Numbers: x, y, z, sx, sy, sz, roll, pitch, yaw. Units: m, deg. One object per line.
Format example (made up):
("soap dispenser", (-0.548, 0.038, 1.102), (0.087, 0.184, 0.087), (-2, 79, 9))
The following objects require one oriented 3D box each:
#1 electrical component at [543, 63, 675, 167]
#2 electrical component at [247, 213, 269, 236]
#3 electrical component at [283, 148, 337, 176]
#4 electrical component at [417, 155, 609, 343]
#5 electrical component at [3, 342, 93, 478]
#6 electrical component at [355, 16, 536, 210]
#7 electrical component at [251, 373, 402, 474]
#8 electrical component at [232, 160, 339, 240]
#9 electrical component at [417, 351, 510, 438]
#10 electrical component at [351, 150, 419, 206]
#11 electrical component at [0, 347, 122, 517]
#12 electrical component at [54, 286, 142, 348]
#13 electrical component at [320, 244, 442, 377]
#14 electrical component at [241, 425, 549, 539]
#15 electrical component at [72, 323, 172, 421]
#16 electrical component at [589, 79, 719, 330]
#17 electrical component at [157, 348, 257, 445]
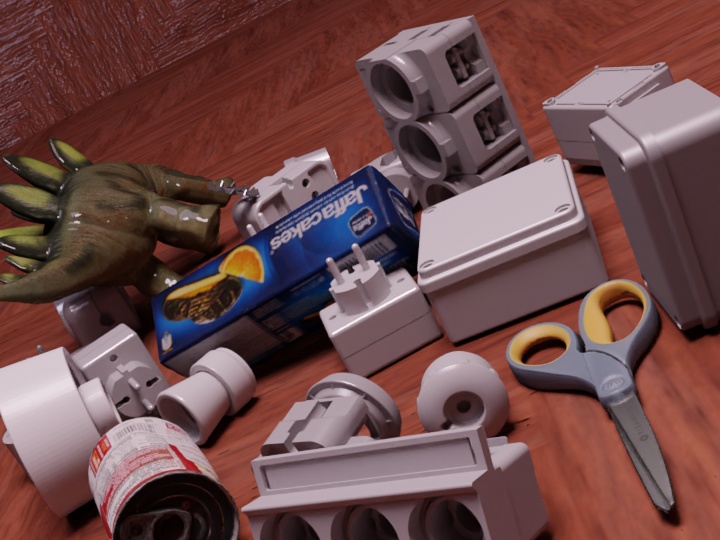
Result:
("electrical component", (0.193, -0.110, 0.790), (0.062, 0.061, 0.096), (-35, 22, -18))
("electrical component", (-0.067, -0.009, 0.863), (0.047, 0.075, 0.083), (-14, 25, 34))
("electrical component", (-0.051, -0.103, 1.119), (0.046, 0.040, 0.040), (-22, 21, 0))
("electrical component", (0.096, -0.016, 0.698), (0.109, 0.056, 0.108), (-23, 21, 15))
("electrical component", (-0.234, 0.093, 0.836), (0.052, 0.073, 0.138), (-20, 22, 20))
("electrical component", (0.067, -0.104, 0.810), (0.062, 0.150, 0.089), (-37, 22, -25))
("electrical component", (-0.012, 0.093, 0.580), (0.078, 0.058, 0.057), (-11, 29, 38))
("electrical component", (-0.070, -0.061, 1.020), (0.095, 0.053, 0.059), (-39, 23, -26))
("electrical component", (0.054, 0.064, 0.583), (0.048, 0.048, 0.062), (-25, 14, 8))
("electrical component", (0.033, -0.072, 0.931), (0.077, 0.043, 0.079), (-22, 21, 16))
("electrical component", (-0.194, 0.103, 0.721), (0.060, 0.108, 0.108), (-26, 20, -11))
("electrical component", (-0.248, 0.037, 1.014), (0.059, 0.053, 0.095), (-31, 21, -8))
("electrical component", (0.005, 0.020, 0.702), (0.066, 0.076, 0.047), (-29, 20, -1))
("electrical component", (0.017, 0.112, 0.484), (0.121, 0.078, 0.063), (-14, 3, 33))
("electrical component", (-0.166, 0.084, 0.782), (0.047, 0.065, 0.077), (-35, 21, -17))
("electrical component", (0.171, -0.034, 0.566), (0.057, 0.113, 0.078), (-23, 21, 6))
("electrical component", (-0.104, 0.085, 0.731), (0.045, 0.045, 0.055), (-5, 29, 47))
